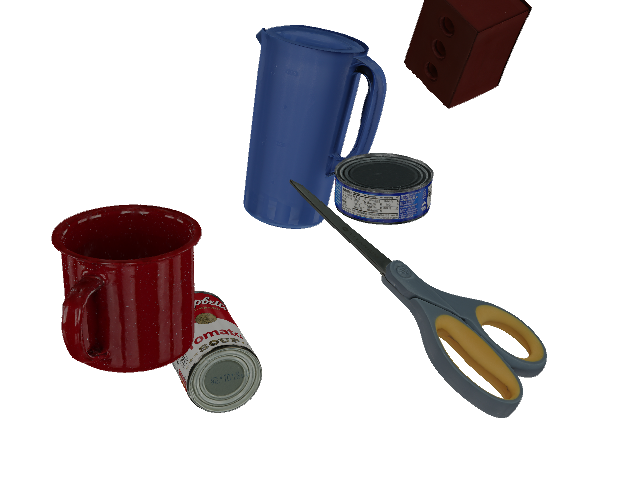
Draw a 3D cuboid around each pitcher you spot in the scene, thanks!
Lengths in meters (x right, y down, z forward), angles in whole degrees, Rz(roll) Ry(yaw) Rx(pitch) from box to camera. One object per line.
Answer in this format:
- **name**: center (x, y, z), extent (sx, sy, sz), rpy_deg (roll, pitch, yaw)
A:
- **pitcher**: center (-0.018, -0.139, 1.333), extent (0.144, 0.243, 0.149), rpy_deg (4, 23, -16)

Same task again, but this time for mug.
- **mug**: center (-0.126, 0.036, 0.673), extent (0.093, 0.081, 0.117), rpy_deg (9, 24, 15)

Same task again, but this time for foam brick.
- **foam brick**: center (0.099, -0.140, 0.734), extent (0.051, 0.053, 0.078), rpy_deg (-29, -25, -27)

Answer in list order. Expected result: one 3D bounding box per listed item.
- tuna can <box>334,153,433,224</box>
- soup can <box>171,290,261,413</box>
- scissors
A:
- **tuna can**: center (0.055, -0.045, 0.929), extent (0.086, 0.034, 0.086), rpy_deg (1, 26, -1)
- **soup can**: center (-0.099, 0.097, 0.938), extent (0.068, 0.068, 0.102), rpy_deg (0, 24, -24)
- **scissors**: center (0.067, 0.027, 0.668), extent (0.096, 0.016, 0.202), rpy_deg (-6, 48, -42)
